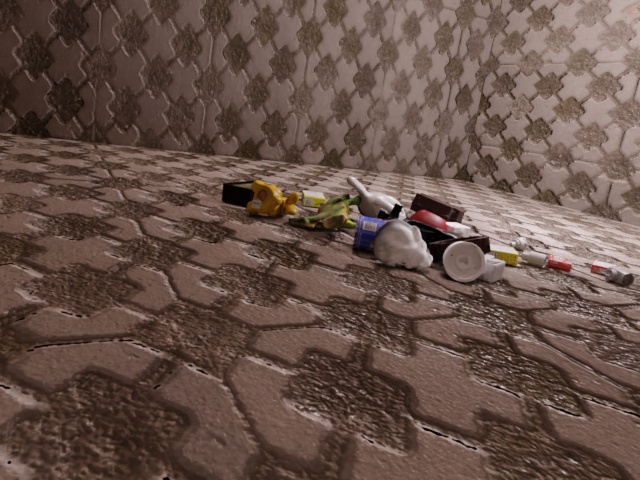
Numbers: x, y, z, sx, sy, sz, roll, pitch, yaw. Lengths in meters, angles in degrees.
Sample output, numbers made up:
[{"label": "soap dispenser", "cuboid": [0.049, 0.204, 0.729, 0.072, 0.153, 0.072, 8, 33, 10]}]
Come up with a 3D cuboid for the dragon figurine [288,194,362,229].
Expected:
[{"label": "dragon figurine", "cuboid": [0.005, -0.090, 1.783, 0.243, 0.121, 0.412, -7, 10, -25]}]

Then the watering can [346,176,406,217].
[{"label": "watering can", "cuboid": [0.200, -0.136, 1.887, 0.344, 0.104, 0.225, 36, -4, -21]}]

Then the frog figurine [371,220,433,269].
[{"label": "frog figurine", "cuboid": [0.228, 0.025, 1.411, 0.161, 0.138, 0.120, 43, -17, 26]}]
